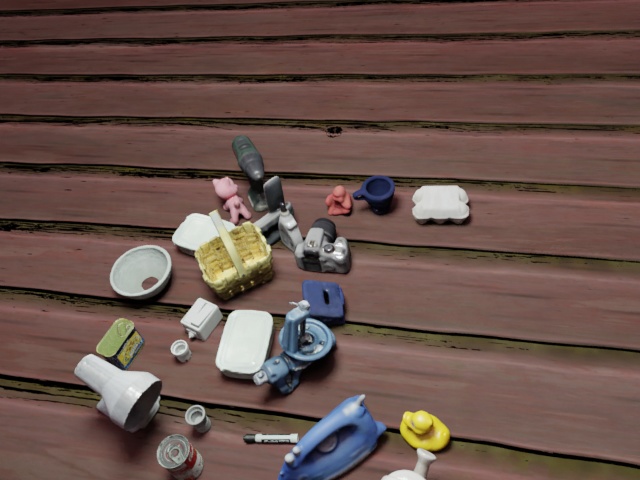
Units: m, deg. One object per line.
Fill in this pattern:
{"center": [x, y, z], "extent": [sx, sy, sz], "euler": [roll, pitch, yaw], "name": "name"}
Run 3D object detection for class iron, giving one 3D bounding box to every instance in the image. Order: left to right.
{"center": [0.005, 0.409, 1.155], "extent": [0.259, 0.142, 0.118], "euler": [-33, 53, -16], "name": "iron"}

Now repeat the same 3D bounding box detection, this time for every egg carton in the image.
{"center": [0.326, -0.094, 1.550], "extent": [0.150, 0.069, 0.107], "euler": [-1, 51, 10], "name": "egg carton"}

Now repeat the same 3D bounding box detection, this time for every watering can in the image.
{"center": [0.158, 0.468, 1.046], "extent": [0.100, 0.194, 0.173], "euler": [3, 52, 13], "name": "watering can"}

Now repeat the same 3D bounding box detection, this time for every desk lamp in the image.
{"center": [-0.429, 0.337, 1.243], "extent": [0.202, 0.214, 0.118], "euler": [20, 58, 24], "name": "desk lamp"}

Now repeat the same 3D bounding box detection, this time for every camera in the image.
{"center": [0.014, 0.005, 1.505], "extent": [0.143, 0.101, 0.137], "euler": [5, 53, 14], "name": "camera"}

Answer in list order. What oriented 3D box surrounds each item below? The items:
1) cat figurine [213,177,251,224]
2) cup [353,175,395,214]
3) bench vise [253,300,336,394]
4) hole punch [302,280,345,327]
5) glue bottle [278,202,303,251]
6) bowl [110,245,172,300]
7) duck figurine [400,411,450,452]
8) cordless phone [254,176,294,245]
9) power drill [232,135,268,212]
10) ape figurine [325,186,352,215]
{"center": [-0.258, -0.126, 1.648], "extent": [0.067, 0.118, 0.127], "euler": [-28, 52, -12], "name": "cat figurine"}
{"center": [0.150, -0.113, 1.580], "extent": [0.118, 0.095, 0.091], "euler": [-15, 50, -2], "name": "cup"}
{"center": [-0.053, 0.238, 1.252], "extent": [0.121, 0.220, 0.208], "euler": [21, 58, 25], "name": "bench vise"}
{"center": [0.009, 0.150, 1.396], "extent": [0.101, 0.091, 0.108], "euler": [-11, 50, 2], "name": "hole punch"}
{"center": [-0.083, -0.038, 1.510], "extent": [0.037, 0.173, 0.078], "euler": [-37, 54, -19], "name": "glue bottle"}
{"center": [-0.467, 0.099, 1.532], "extent": [0.167, 0.075, 0.167], "euler": [-5, 51, 6], "name": "bowl"}
{"center": [0.215, 0.384, 1.174], "extent": [0.104, 0.086, 0.077], "euler": [15, 56, 21], "name": "duck figurine"}
{"center": [-0.147, -0.083, 1.550], "extent": [0.148, 0.185, 0.093], "euler": [-40, 56, -21], "name": "cordless phone"}
{"center": [-0.184, -0.184, 1.623], "extent": [0.075, 0.209, 0.229], "euler": [-23, 51, -8], "name": "power drill"}
{"center": [0.055, -0.115, 1.600], "extent": [0.076, 0.092, 0.077], "euler": [-38, 55, -19], "name": "ape figurine"}
